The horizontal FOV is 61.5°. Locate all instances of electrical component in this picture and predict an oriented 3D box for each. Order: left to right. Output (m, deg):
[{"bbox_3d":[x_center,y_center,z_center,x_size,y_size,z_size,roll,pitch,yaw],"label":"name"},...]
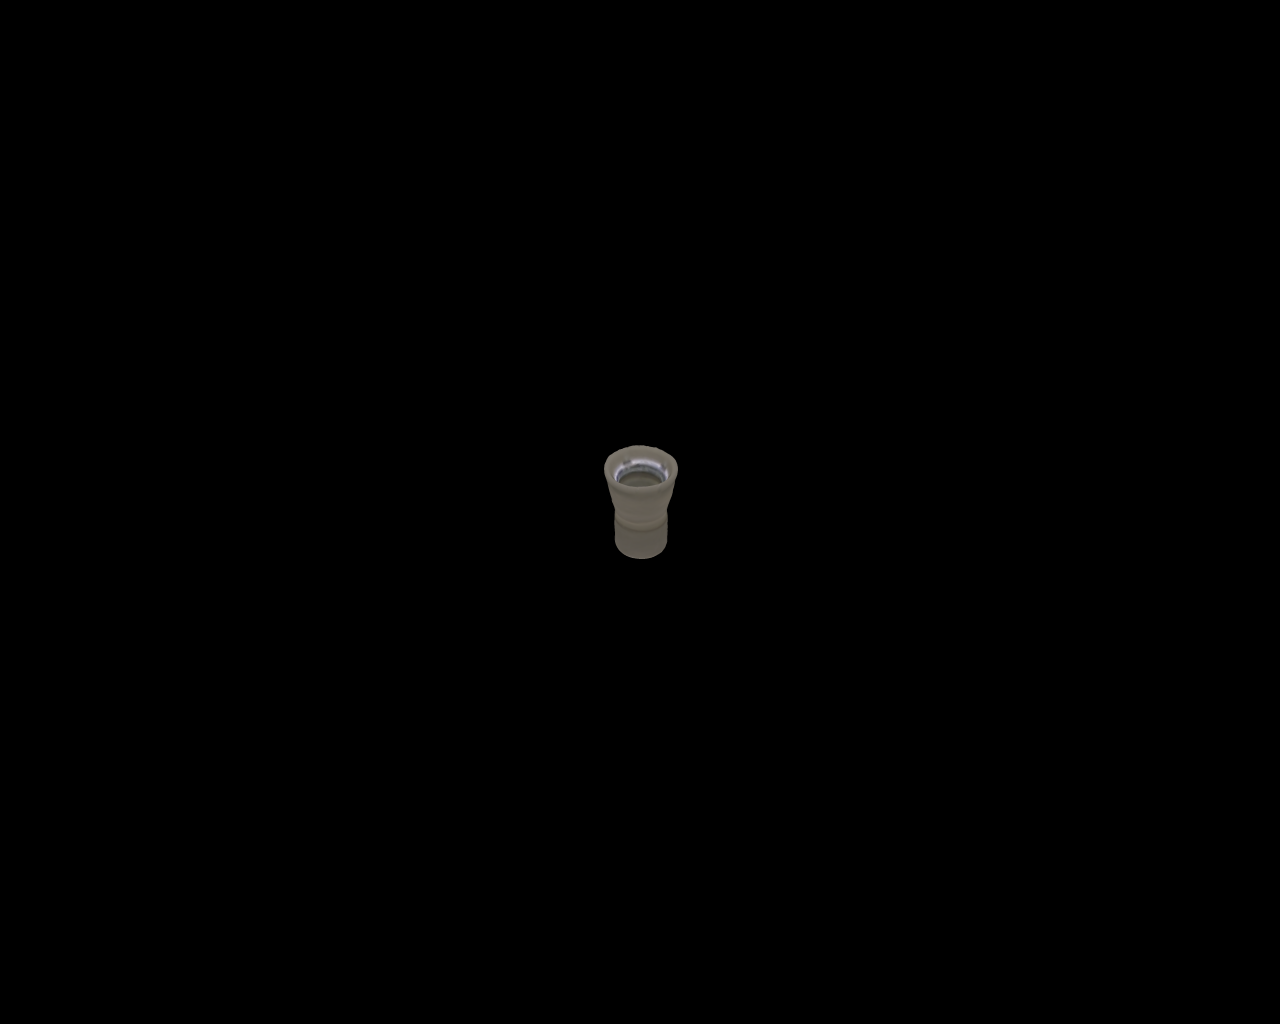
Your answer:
[{"bbox_3d":[0.001,-0.003,0.650,0.044,0.065,0.044,0,40,0],"label":"electrical component"}]
